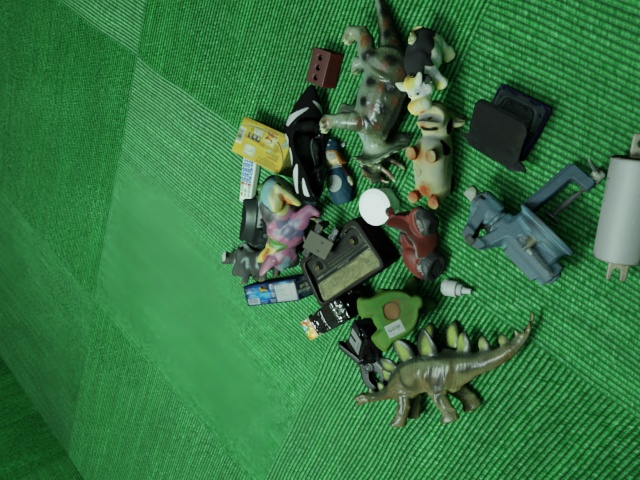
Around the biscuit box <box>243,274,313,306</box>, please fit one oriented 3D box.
[{"bbox_3d":[-0.114,0.134,1.426,0.203,0.063,0.059,-11,95,41],"label":"biscuit box"}]

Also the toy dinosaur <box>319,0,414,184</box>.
[{"bbox_3d":[0.124,-0.304,1.088,0.192,0.131,0.404,21,110,21],"label":"toy dinosaur"}]

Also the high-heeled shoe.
[{"bbox_3d":[-0.020,-0.211,1.191,0.145,0.086,0.248,-134,46,-61],"label":"high-heeled shoe"}]

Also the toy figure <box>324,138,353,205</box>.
[{"bbox_3d":[0.040,-0.159,1.230,0.064,0.058,0.154,-13,91,4],"label":"toy figure"}]

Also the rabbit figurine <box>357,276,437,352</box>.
[{"bbox_3d":[0.160,0.146,1.157,0.159,0.170,0.121,-36,82,-1],"label":"rabbit figurine"}]

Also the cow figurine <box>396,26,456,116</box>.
[{"bbox_3d":[0.187,-0.315,0.990,0.068,0.098,0.167,-11,50,45],"label":"cow figurine"}]

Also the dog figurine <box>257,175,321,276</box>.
[{"bbox_3d":[-0.105,-0.024,1.282,0.219,0.191,0.109,-53,27,13],"label":"dog figurine"}]

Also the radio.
[{"bbox_3d":[0.061,0.048,1.251,0.229,0.073,0.131,-38,76,39],"label":"radio"}]

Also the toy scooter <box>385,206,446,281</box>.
[{"bbox_3d":[0.190,-0.005,1.112,0.135,0.075,0.183,32,147,43],"label":"toy scooter"}]

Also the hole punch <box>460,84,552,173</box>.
[{"bbox_3d":[0.337,-0.204,0.964,0.142,0.092,0.115,36,151,25],"label":"hole punch"}]

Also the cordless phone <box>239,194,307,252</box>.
[{"bbox_3d":[-0.106,-0.042,1.375,0.184,0.088,0.146,9,94,22],"label":"cordless phone"}]

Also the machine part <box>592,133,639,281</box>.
[{"bbox_3d":[0.495,-0.049,0.865,0.079,0.079,0.243,14,111,36],"label":"machine part"}]

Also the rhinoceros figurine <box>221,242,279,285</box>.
[{"bbox_3d":[-0.194,0.062,1.466,0.190,0.073,0.112,-2,101,39],"label":"rhinoceros figurine"}]

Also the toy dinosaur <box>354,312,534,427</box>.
[{"bbox_3d":[0.252,0.278,1.136,0.471,0.105,0.198,-26,81,35],"label":"toy dinosaur"}]

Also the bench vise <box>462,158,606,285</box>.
[{"bbox_3d":[0.378,-0.051,0.943,0.240,0.128,0.224,-45,61,16],"label":"bench vise"}]

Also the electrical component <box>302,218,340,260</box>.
[{"bbox_3d":[-0.002,-0.002,1.221,0.078,0.045,0.102,24,119,7],"label":"electrical component"}]

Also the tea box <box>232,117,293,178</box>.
[{"bbox_3d":[-0.126,-0.229,1.325,0.170,0.068,0.098,31,104,29],"label":"tea box"}]

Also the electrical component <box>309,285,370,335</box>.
[{"bbox_3d":[0.056,0.159,1.243,0.115,0.134,0.058,-35,79,37],"label":"electrical component"}]

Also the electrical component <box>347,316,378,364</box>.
[{"bbox_3d":[0.095,0.218,1.226,0.119,0.048,0.074,-122,39,-53],"label":"electrical component"}]

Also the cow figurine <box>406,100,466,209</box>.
[{"bbox_3d":[0.226,-0.173,1.042,0.086,0.127,0.194,13,124,37],"label":"cow figurine"}]
